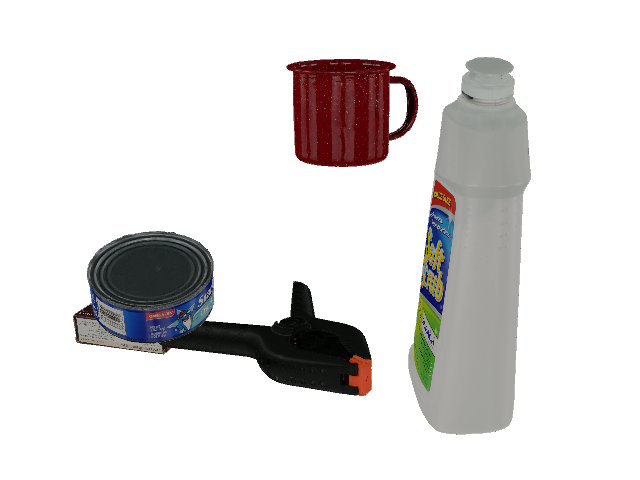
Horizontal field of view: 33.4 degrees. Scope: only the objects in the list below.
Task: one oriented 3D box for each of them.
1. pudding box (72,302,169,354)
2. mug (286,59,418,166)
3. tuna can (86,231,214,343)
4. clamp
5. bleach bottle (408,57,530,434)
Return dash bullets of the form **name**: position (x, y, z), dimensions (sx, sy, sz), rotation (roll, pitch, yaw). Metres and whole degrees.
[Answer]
- **pudding box**: position (-0.205, 0.089, 1.194), dimensions (0.114, 0.039, 0.090), rotation (3, 17, 18)
- **mug**: position (0.029, -0.111, 0.919), dimensions (0.117, 0.081, 0.093), rotation (-7, 17, -21)
- **tuna can**: position (-0.116, 0.032, 0.735), dimensions (0.086, 0.034, 0.086), rotation (1, 36, -1)
- **clamp**: position (-0.020, 0.083, 0.923), dimensions (0.164, 0.036, 0.210), rotation (-19, 24, -41)
- **bleach bottle**: position (0.099, 0.001, 0.696), dimensions (0.068, 0.251, 0.102), rotation (-3, 30, -4)
